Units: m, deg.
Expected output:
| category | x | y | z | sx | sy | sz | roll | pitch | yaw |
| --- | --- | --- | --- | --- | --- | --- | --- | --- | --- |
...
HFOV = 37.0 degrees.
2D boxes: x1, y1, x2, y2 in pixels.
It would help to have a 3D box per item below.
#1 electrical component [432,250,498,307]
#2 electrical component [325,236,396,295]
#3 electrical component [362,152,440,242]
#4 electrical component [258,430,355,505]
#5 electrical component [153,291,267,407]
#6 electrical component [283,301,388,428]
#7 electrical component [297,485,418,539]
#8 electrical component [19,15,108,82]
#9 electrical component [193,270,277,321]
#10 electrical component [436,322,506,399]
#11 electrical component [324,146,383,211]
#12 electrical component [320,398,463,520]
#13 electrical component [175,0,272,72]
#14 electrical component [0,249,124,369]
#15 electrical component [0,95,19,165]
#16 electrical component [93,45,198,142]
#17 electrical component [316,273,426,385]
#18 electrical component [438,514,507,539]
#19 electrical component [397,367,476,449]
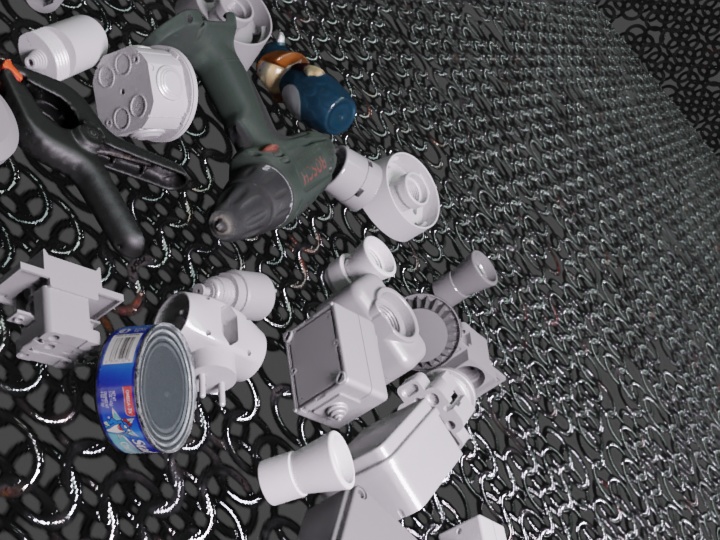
| category | x | y | z | sx | sy | sz | roll | pitch | yaw |
| --- | --- | --- | --- | --- | --- | --- | --- | --- | --- |
| electrical component | 0.112 | 0.013 | 1.176 | 0.044 | 0.065 | 0.044 | 38 | 32 | -30 |
| electrical component | 0.000 | 0.000 | 1.028 | 0.045 | 0.055 | 0.045 | 38 | 33 | -30 |
| electrical component | 0.040 | -0.080 | 1.194 | 0.099 | 0.064 | 0.099 | 26 | 54 | -40 |
| electrical component | -0.042 | 0.149 | 0.792 | 0.044 | 0.065 | 0.044 | -20 | 90 | -76 |
| electrical component | -0.111 | 0.065 | 0.800 | 0.077 | 0.043 | 0.079 | 31 | 37 | -38 |
| electrical component | -0.018 | 0.087 | 0.900 | 0.061 | 0.062 | 0.096 | 29 | 38 | -40 |
| electrical component | 0.003 | 0.232 | 0.782 | 0.108 | 0.056 | 0.108 | 46 | 29 | -16 |
| electrical component | -0.240 | -0.174 | 0.855 | 0.043 | 0.043 | 0.081 | 51 | 28 | -8 |
| electrical component | -0.103 | 0.020 | 0.864 | 0.078 | 0.040 | 0.040 | 8 | 53 | -54 |
| electrical component | 0.108 | 0.092 | 1.112 | 0.081 | 0.042 | 0.063 | 39 | 30 | -28 |
| electrical component | -0.012 | -0.097 | 1.116 | 0.047 | 0.055 | 0.055 | 30 | 37 | -33 |
| electrical component | 0.025 | 0.159 | 0.873 | 0.057 | 0.078 | 0.113 | 58 | 28 | -1 |
| electrical component | -0.140 | -0.250 | 1.097 | 0.099 | 0.064 | 0.099 | 22 | 49 | -29 |
| electrical component | -0.199 | 0.028 | 0.705 | 0.081 | 0.042 | 0.063 | 22 | 46 | -45 |
| electrical component | -0.272 | -0.094 | 0.711 | 0.080 | 0.051 | 0.080 | 38 | 33 | -30 |
| electrical component | -0.177 | -0.146 | 0.886 | 0.051 | 0.080 | 0.080 | -8 | 67 | -54 |
| electrical component | 0.014 | 0.054 | 0.987 | 0.095 | 0.059 | 0.054 | 55 | 28 | 0 |
| electrical component | 0.090 | 0.251 | 0.905 | 0.076 | 0.047 | 0.083 | 34 | 34 | -38 |
| electrical component | 0.075 | 0.126 | 1.008 | 0.078 | 0.058 | 0.057 | 54 | 31 | -2 |
